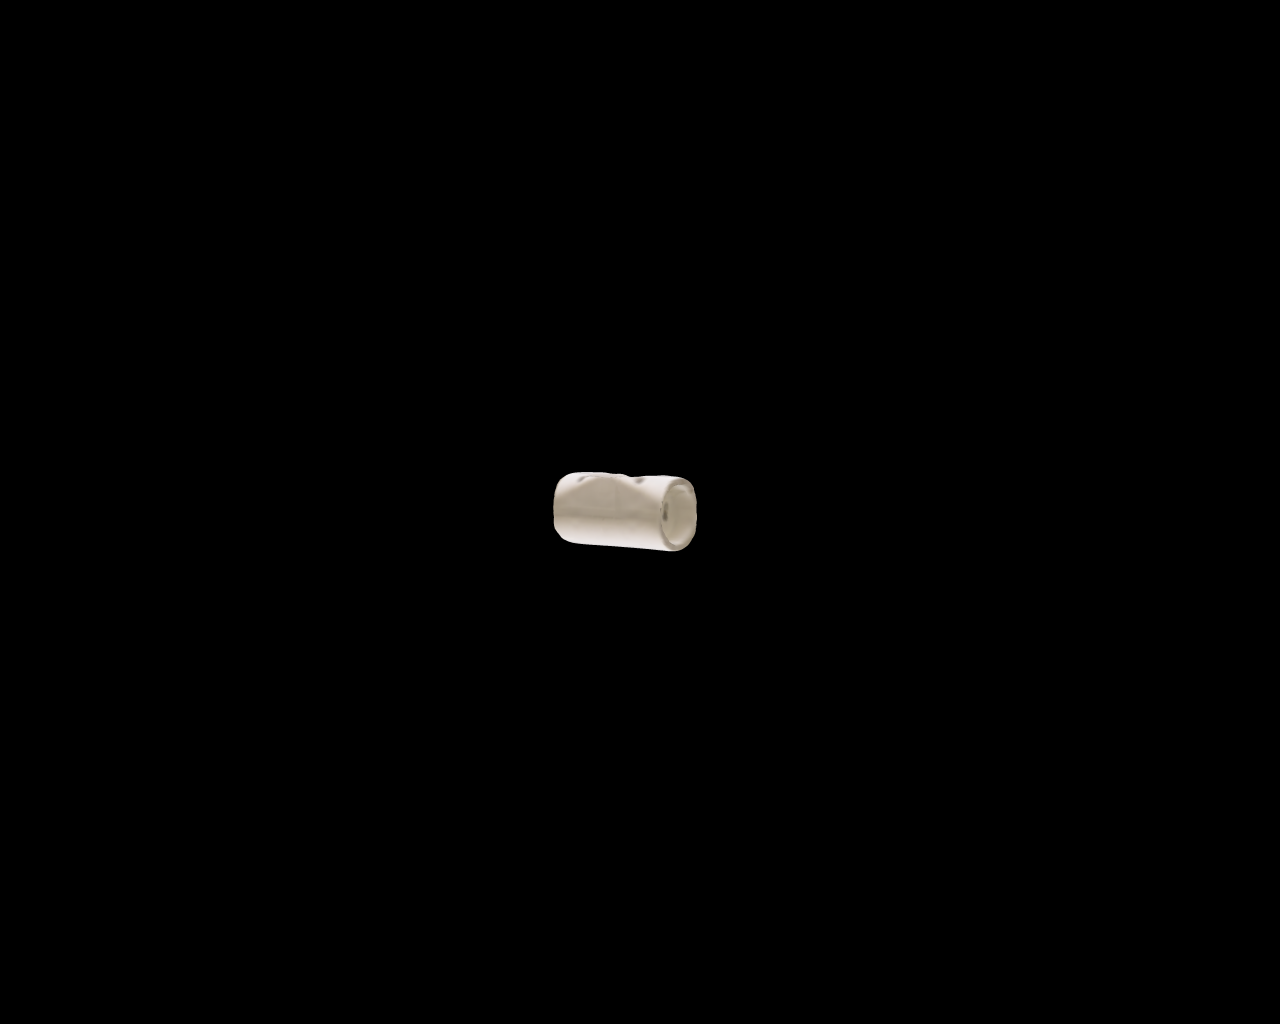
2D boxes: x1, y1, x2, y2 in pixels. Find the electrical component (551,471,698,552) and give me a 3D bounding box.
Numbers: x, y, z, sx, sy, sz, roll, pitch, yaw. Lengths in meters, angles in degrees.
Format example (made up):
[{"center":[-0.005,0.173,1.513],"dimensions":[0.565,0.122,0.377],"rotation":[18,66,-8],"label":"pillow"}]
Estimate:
[{"center":[0.001,-0.003,0.650],"dimensions":[0.077,0.044,0.079],"rotation":[4,7,33],"label":"electrical component"}]
